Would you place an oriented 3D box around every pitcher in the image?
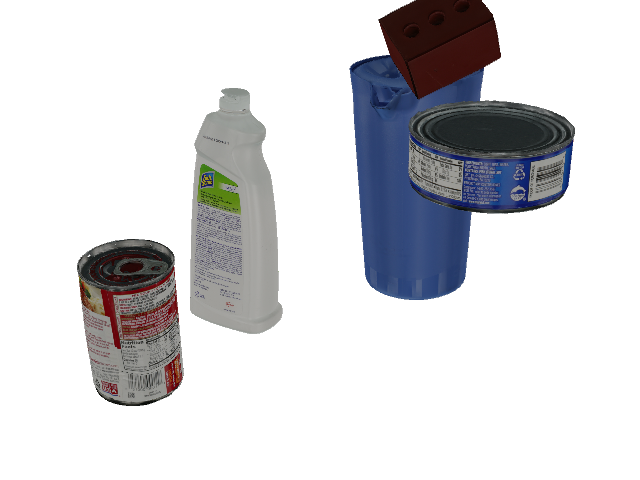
[{"bbox_3d":[0.104,-0.071,1.112,0.149,0.243,0.145,-8,23,-14],"label":"pitcher"}]

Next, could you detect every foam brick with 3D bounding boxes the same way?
[{"bbox_3d":[0.095,-0.159,0.841,0.078,0.053,0.051,-27,-34,0],"label":"foam brick"}]

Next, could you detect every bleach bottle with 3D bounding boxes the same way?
[{"bbox_3d":[-0.086,-0.033,1.122,0.103,0.251,0.068,15,25,25],"label":"bleach bottle"}]

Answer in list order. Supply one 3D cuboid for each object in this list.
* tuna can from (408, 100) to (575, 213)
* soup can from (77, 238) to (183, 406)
[{"bbox_3d":[0.089,-0.045,0.562,0.086,0.034,0.086,0,25,0],"label":"tuna can"},{"bbox_3d":[-0.135,0.059,0.768,0.068,0.102,0.068,-1,28,0],"label":"soup can"}]
